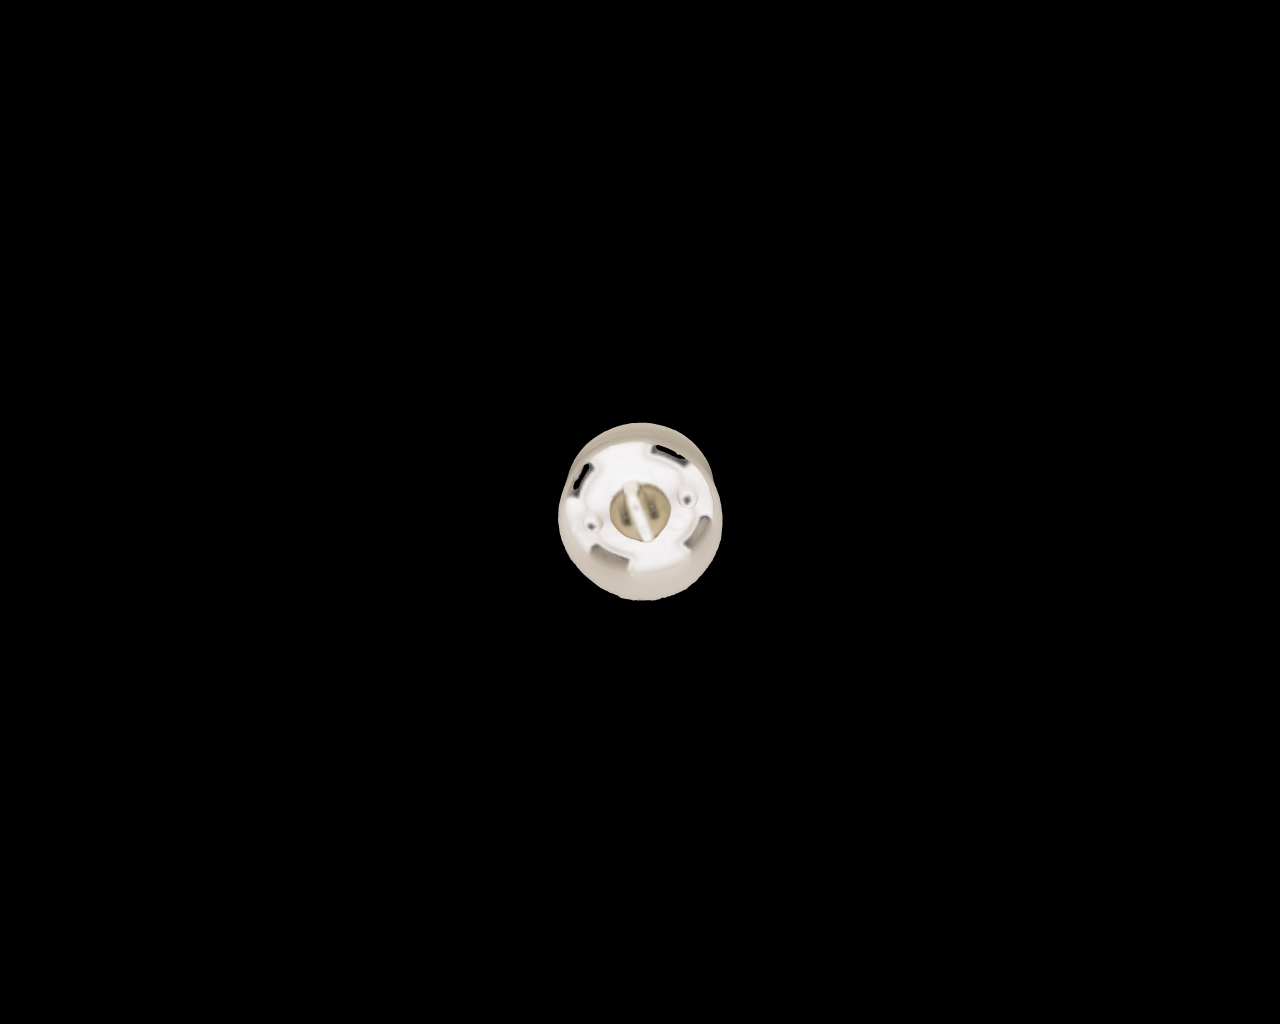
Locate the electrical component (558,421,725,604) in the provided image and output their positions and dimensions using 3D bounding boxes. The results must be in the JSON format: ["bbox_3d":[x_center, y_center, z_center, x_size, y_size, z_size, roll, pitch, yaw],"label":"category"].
[{"bbox_3d":[0.001,-0.003,0.650,0.099,0.099,0.064,0,30,0],"label":"electrical component"}]
